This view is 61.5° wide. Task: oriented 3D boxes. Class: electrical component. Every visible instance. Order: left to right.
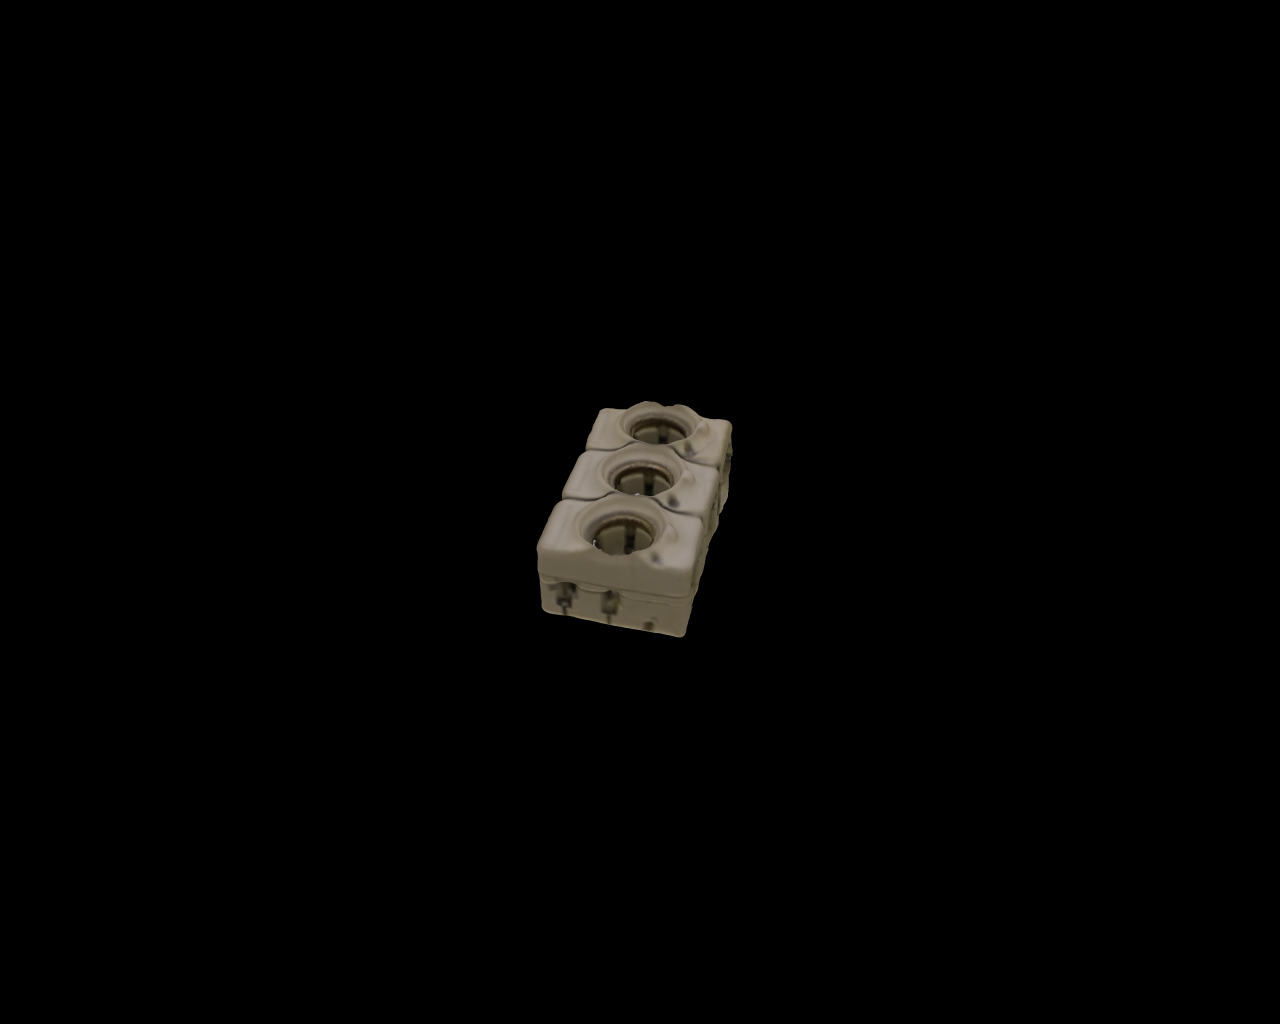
[{"bbox_3d":[0.001,-0.003,0.650,0.089,0.061,0.150,8,40,10],"label":"electrical component"}]
